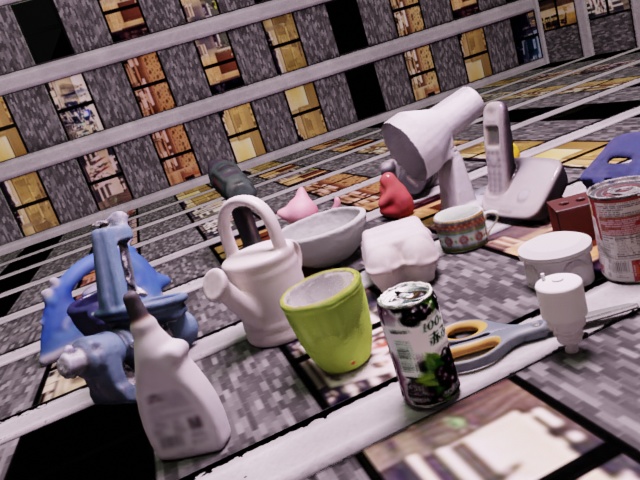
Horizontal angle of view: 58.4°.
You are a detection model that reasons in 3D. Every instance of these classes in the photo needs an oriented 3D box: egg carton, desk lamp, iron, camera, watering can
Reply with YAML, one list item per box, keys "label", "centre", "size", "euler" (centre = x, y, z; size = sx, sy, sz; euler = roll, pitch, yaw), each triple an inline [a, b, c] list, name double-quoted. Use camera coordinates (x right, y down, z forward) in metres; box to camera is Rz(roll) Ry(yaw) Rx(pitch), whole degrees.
- label: "egg carton"
  centre: [0.115, 0.018, 0.831]
  size: [0.107, 0.069, 0.150]
  euler: [-17, 15, 4]
- label: "desk lamp"
  centre: [0.229, -0.146, 1.005]
  size: [0.203, 0.214, 0.117]
  euler: [-22, 16, -14]
- label: "iron"
  centre: [-0.400, 0.094, 1.010]
  size: [0.118, 0.141, 0.259]
  euler: [-5, 20, 39]
- label: "camera"
  centre: [0.198, -0.151, 1.274]
  size: [0.143, 0.101, 0.137]
  euler: [-11, 16, 22]
- label: "watering can"
  centre: [-0.079, 0.036, 0.748]
  size: [0.100, 0.194, 0.173]
  euler: [-14, 16, 13]

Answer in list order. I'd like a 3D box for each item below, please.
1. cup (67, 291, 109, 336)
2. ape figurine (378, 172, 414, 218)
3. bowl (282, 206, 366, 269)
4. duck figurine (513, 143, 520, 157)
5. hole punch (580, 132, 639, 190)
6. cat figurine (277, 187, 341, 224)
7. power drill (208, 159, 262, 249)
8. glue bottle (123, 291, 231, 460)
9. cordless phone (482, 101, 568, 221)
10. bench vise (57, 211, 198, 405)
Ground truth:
- label: "cup"
  centre: [-0.330, 0.132, 0.885]
  size: [0.092, 0.095, 0.117]
  euler: [-21, 16, -13]
- label: "ape figurine"
  centre: [0.145, -0.091, 1.140]
  size: [0.078, 0.092, 0.076]
  euler: [-25, 17, -24]
- label: "bowl"
  centre: [0.009, 0.004, 0.993]
  size: [0.167, 0.075, 0.167]
  euler: [-17, 15, 5]
- label: "duck figurine"
  centre: [0.363, -0.143, 1.088]
  size: [0.077, 0.086, 0.104]
  euler: [-22, 16, -15]
- label: "hole punch"
  centre: [0.447, -0.101, 0.835]
  size: [0.101, 0.091, 0.108]
  euler: [-22, 16, -16]
- label: "cat figurine"
  centre: [-0.012, -0.047, 1.113]
  size: [0.127, 0.118, 0.067]
  euler: [-12, 16, 20]
- label: "power drill"
  centre: [-0.168, -0.063, 1.172]
  size: [0.076, 0.208, 0.229]
  euler: [-22, 16, -16]
- label: "glue bottle"
  centre: [-0.148, 0.127, 0.547]
  size: [0.078, 0.173, 0.037]
  euler: [-14, 16, 13]
- label: "cordless phone"
  centre: [0.308, -0.126, 0.898]
  size: [0.094, 0.185, 0.147]
  euler: [-23, 16, -19]
- label: "bench vise"
  centre: [-0.246, 0.082, 0.726]
  size: [0.121, 0.220, 0.207]
  euler: [-15, 15, 9]
